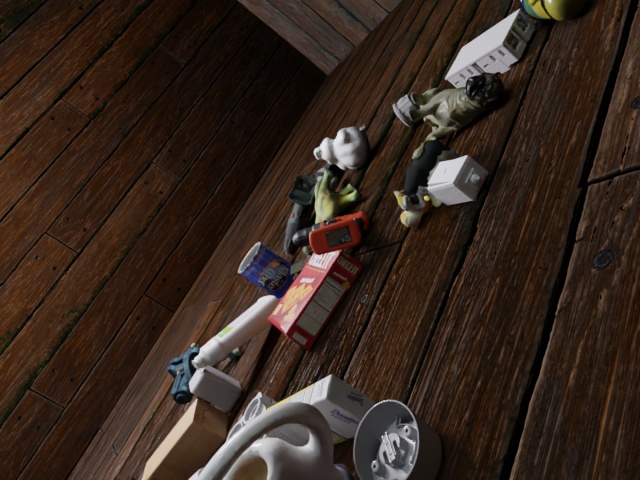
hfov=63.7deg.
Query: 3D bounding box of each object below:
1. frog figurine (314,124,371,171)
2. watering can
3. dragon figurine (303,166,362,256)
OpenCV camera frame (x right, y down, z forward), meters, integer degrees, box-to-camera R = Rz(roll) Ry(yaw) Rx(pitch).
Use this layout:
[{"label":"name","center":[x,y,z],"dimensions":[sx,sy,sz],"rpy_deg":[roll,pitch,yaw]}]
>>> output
[{"label":"frog figurine","center":[0.065,-0.270,1.539],"dimensions":[0.134,0.160,0.125],"rpy_deg":[94,161,-51]},{"label":"watering can","center":[-0.084,0.352,0.593],"dimensions":[0.349,0.221,0.105],"rpy_deg":[-56,33,-6]},{"label":"dragon figurine","center":[0.004,-0.073,1.447],"dimensions":[0.242,0.122,0.413],"rpy_deg":[-61,7,7]}]
